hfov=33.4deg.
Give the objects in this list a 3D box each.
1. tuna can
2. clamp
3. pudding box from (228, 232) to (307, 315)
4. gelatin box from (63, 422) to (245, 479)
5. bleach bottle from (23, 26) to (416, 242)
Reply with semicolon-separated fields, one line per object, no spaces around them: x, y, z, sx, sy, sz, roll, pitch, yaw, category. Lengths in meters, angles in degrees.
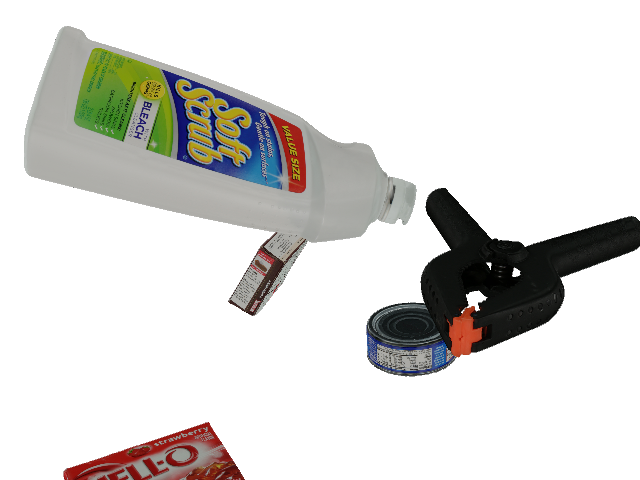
0.086;0.092;1.007;0.086;0.034;0.086;-3;24;1;tuna can
0.119;0.016;0.744;0.165;0.036;0.209;13;29;27;clamp
-0.058;0.030;1.286;0.039;0.090;0.113;32;27;3;pudding box
-0.089;0.141;0.585;0.089;0.030;0.073;-15;28;-20;gelatin box
-0.060;-0.060;0.705;0.250;0.102;0.068;14;-32;-7;bleach bottle
